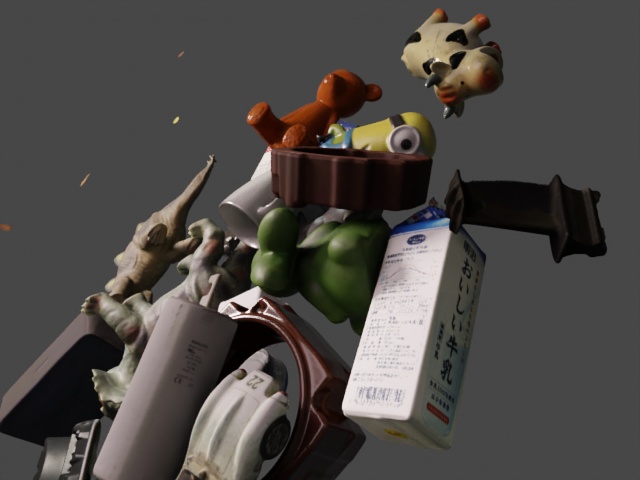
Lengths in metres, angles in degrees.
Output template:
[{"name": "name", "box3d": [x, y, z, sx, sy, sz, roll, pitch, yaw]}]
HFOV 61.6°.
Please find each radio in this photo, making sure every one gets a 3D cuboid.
[{"name": "radio", "box3d": [-0.402, 0.236, 0.886, 0.229, 0.131, 0.073, -44, 32, 8]}]

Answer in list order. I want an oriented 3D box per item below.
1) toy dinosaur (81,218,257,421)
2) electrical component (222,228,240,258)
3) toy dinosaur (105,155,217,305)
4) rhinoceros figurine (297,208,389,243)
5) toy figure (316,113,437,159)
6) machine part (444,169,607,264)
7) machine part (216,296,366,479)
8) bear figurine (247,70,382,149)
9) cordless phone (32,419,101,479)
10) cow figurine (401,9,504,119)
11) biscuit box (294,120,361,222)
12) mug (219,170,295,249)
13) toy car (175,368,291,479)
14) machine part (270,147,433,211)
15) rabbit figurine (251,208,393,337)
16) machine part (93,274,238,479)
[{"name": "toy dinosaur", "box3d": [-0.186, 0.106, 0.776, 0.405, 0.131, 0.192, -40, 72, -6]}, {"name": "electrical component", "box3d": [-0.153, 0.002, 0.908, 0.078, 0.045, 0.102, -55, 33, -6]}, {"name": "toy dinosaur", "box3d": [-0.319, 0.009, 1.051, 0.199, 0.105, 0.471, 6, 57, 56]}, {"name": "rhinoceros figurine", "box3d": [-0.001, -0.002, 0.706, 0.190, 0.073, 0.112, -35, 36, 21]}, {"name": "toy figure", "box3d": [0.062, -0.117, 0.710, 0.180, 0.082, 0.089, -10, 53, 24]}, {"name": "machine part", "box3d": [0.183, -0.025, 0.483, 0.139, 0.039, 0.084, 10, 61, 6]}, {"name": "machine part", "box3d": [-0.069, 0.175, 0.550, 0.201, 0.087, 0.202, -49, 46, 1]}, {"name": "bear figurine", "box3d": [0.000, -0.211, 0.864, 0.120, 0.131, 0.196, 39, 87, 26]}, {"name": "cordless phone", "box3d": [-0.303, 0.313, 0.756, 0.184, 0.088, 0.147, -27, 37, 13]}, {"name": "cow figurine", "box3d": [0.176, -0.241, 0.730, 0.127, 0.085, 0.195, -41, 35, 2]}, {"name": "biscuit box", "box3d": [-0.003, -0.083, 0.802, 0.202, 0.059, 0.063, -50, 32, -1]}, {"name": "mug", "box3d": [-0.067, -0.055, 0.715, 0.107, 0.080, 0.109, -50, 13, -29]}, {"name": "toy car", "box3d": [-0.091, 0.206, 0.452, 0.074, 0.056, 0.201, 16, 74, 40]}, {"name": "machine part", "box3d": [0.035, -0.069, 0.589, 0.180, 0.179, 0.056, 23, 115, 57]}, {"name": "rabbit figurine", "box3d": [-0.011, 0.036, 0.579, 0.170, 0.159, 0.121, -3, 73, 32]}, {"name": "machine part", "box3d": [-0.142, 0.144, 0.508, 0.079, 0.079, 0.243, -1, 62, 50]}]
